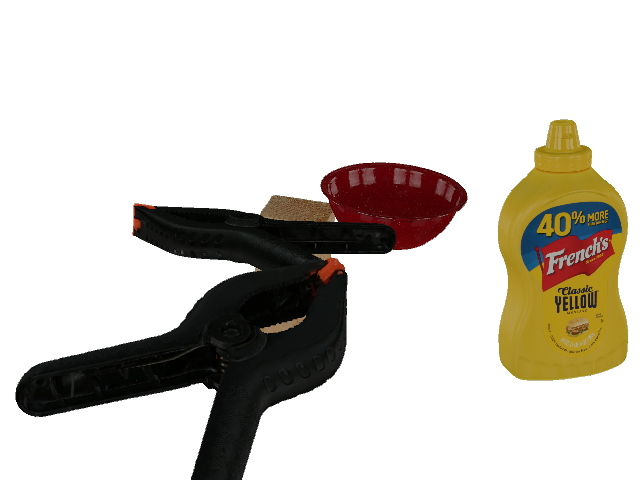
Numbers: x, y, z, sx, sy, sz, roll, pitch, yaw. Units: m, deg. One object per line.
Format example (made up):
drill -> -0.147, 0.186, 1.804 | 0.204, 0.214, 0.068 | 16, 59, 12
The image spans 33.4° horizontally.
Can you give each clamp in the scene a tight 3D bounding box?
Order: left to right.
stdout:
clamp -> -0.038, 0.062, 0.491 | 0.171, 0.039, 0.120 | -28, 51, -32
clamp -> -0.058, 0.001, 0.832 | 0.210, 0.036, 0.164 | 8, 12, 14

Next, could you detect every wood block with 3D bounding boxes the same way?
wood block -> -0.039, 0.054, 1.440 | 0.090, 0.206, 0.090 | 9, 22, 7

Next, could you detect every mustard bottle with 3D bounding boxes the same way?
mustard bottle -> 0.181, 0.006, 0.796 | 0.096, 0.192, 0.058 | -7, 16, -9

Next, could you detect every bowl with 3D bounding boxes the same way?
bowl -> 0.078, -0.033, 1.181 | 0.162, 0.055, 0.162 | 3, 25, -2
